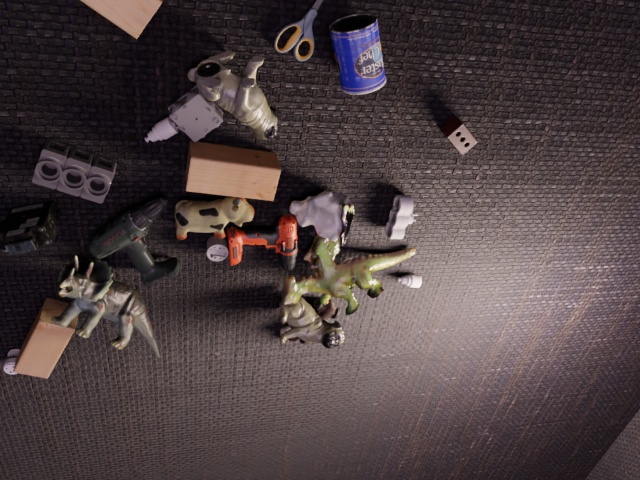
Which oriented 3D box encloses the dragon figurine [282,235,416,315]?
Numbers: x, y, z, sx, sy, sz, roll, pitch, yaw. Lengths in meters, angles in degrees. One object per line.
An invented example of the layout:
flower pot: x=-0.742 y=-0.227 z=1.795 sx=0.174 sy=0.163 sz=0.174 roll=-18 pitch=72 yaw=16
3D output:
dragon figurine: x=0.070 y=0.067 z=1.463 sx=0.412 sy=0.124 sz=0.238 roll=-37 pitch=122 yaw=-9

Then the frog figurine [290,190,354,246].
frog figurine: x=0.004 y=-0.068 z=1.355 sx=0.160 sy=0.125 sz=0.134 roll=15 pitch=139 yaw=19
